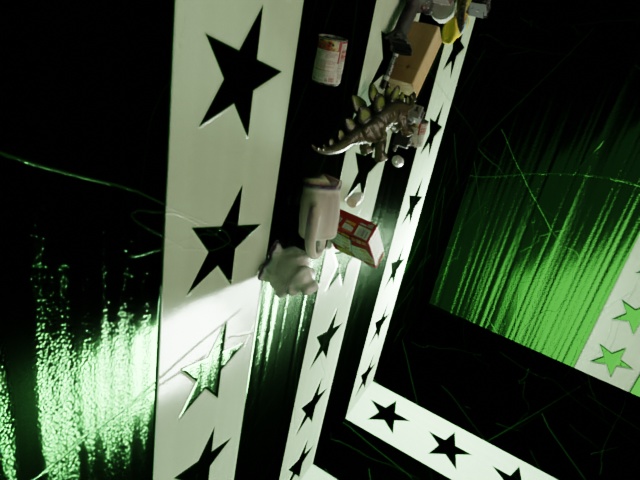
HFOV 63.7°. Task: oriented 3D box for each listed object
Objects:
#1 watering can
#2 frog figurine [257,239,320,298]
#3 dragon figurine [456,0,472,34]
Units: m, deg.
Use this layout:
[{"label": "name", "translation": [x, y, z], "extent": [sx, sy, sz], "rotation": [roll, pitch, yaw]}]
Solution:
[{"label": "watering can", "translation": [0.004, -0.070, 1.391], "extent": [0.350, 0.104, 0.223], "rotation": [-43, 139, -78]}, {"label": "frog figurine", "translation": [-0.063, 0.089, 1.320], "extent": [0.140, 0.160, 0.120], "rotation": [-54, 156, -30]}, {"label": "dragon figurine", "translation": [0.505, -0.874, 1.768], "extent": [0.243, 0.122, 0.410], "rotation": [5, 97, -79]}]
